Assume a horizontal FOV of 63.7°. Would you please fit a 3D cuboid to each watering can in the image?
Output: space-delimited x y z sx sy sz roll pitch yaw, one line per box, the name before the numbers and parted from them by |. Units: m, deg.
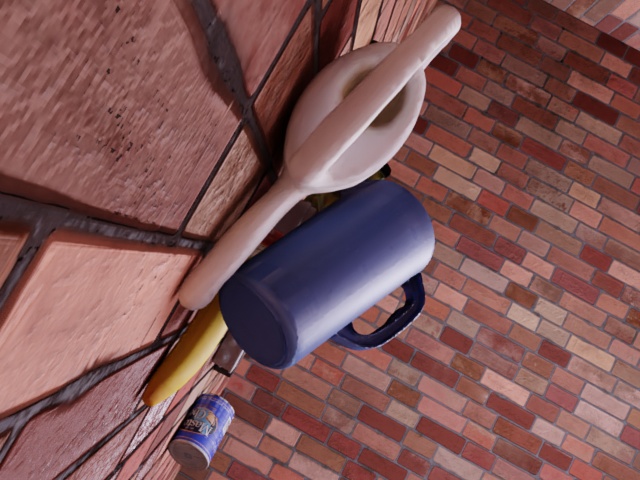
watering can | 0.001 -0.084 0.506 0.104 0.347 0.225 43 3 -3

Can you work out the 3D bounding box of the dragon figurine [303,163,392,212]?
dragon figurine | 0.003 -0.046 0.907 0.121 0.420 0.238 34 -53 -13
